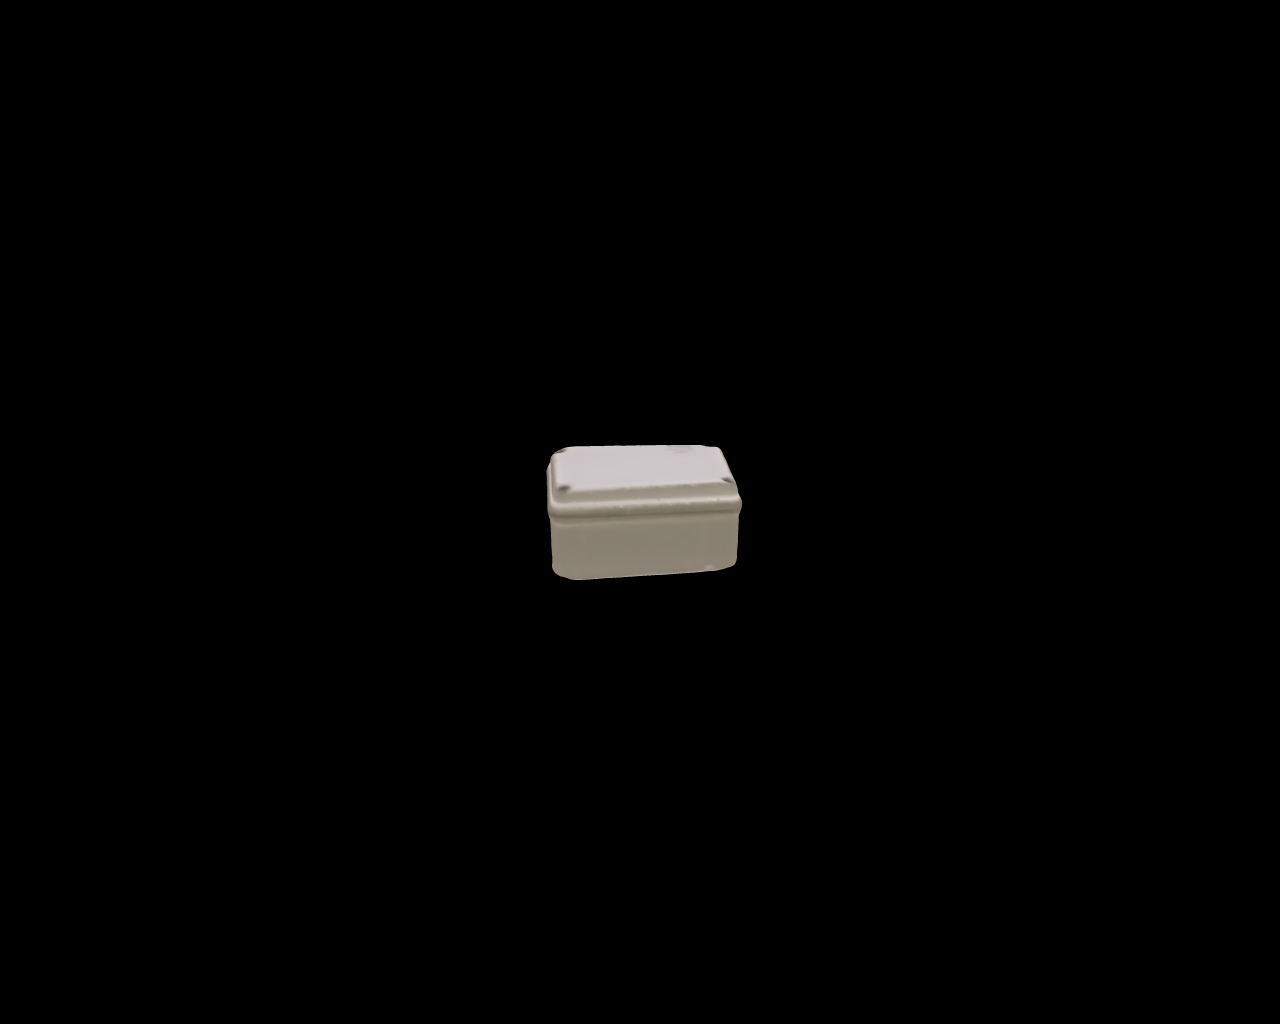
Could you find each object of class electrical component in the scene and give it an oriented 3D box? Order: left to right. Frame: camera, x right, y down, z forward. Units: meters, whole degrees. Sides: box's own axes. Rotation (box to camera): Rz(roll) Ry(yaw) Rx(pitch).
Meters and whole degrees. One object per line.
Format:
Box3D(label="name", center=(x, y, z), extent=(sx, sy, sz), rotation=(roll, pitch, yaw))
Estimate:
Box3D(label="electrical component", center=(0.001, -0.003, 0.650), extent=(0.113, 0.057, 0.078), rotation=(-2, 24, -5))
